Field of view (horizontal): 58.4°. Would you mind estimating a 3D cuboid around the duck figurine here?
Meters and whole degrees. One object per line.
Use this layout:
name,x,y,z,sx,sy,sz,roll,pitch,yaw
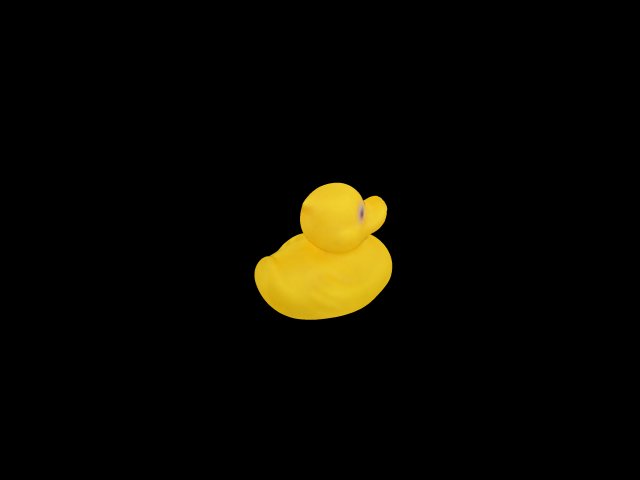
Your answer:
duck figurine,0.004,0.001,0.400,0.105,0.086,0.077,-18,44,-19
